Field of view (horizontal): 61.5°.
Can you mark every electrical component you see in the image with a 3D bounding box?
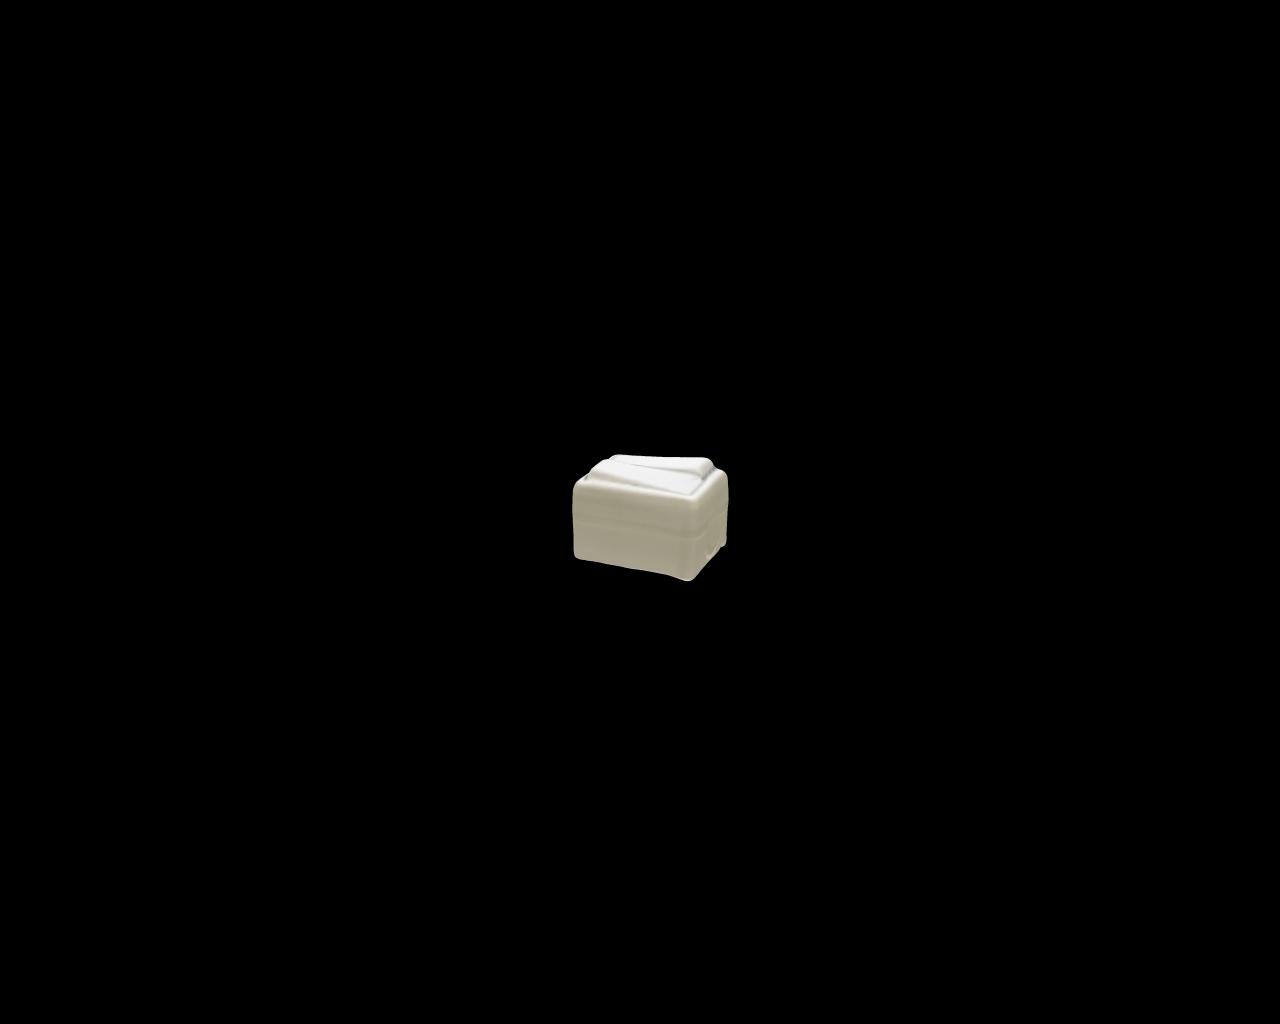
[{"bbox_3d":[0.001,-0.003,0.650,0.096,0.061,0.062,10,24,22],"label":"electrical component"}]
